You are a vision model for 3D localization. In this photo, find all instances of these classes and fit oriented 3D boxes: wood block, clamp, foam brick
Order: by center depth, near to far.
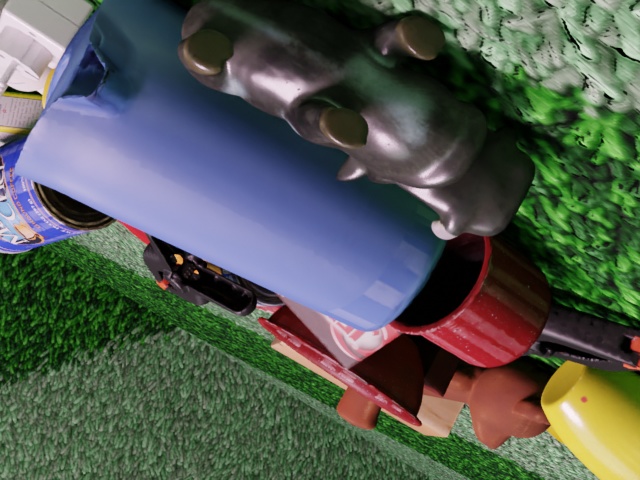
[{"bbox_3d":[0.154,0.063,0.798,0.164,0.036,0.210,26,170,-29],"label":"clamp"},{"bbox_3d":[0.099,0.090,0.958,0.053,0.078,0.051,21,167,34],"label":"foam brick"},{"bbox_3d":[-0.115,0.034,0.973,0.120,0.039,0.171,46,166,0],"label":"clamp"},{"bbox_3d":[0.060,0.129,1.181,0.206,0.090,0.091,31,167,-5],"label":"wood block"}]

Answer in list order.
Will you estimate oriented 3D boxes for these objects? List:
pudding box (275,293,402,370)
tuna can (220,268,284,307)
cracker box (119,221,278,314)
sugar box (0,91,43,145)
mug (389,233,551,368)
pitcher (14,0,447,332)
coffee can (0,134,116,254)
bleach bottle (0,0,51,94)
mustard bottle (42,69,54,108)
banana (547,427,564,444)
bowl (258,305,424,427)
[{"bbox_3d":[0.017,0.028,0.773,0.113,0.039,0.090,48,128,-3],"label":"pudding box"},{"bbox_3d":[-0.048,0.020,0.988,0.086,0.086,0.034,34,166,-20],"label":"tuna can"},{"bbox_3d":[-0.128,-0.013,1.072,0.164,0.072,0.213,17,162,43],"label":"cracker box"},{"bbox_3d":[-0.325,-0.115,1.047,0.176,0.048,0.093,9,165,4],"label":"sugar box"},{"bbox_3d":[0.092,0.029,0.712,0.081,0.093,0.117,32,-174,-37],"label":"mug"},{"bbox_3d":[-0.048,-0.045,0.647,0.242,0.149,0.145,29,133,-13],"label":"pitcher"},{"bbox_3d":[-0.252,-0.048,0.974,0.141,0.102,0.102,-12,141,46],"label":"coffee can"},{"bbox_3d":[-0.271,-0.177,0.756,0.103,0.068,0.250,23,169,35],"label":"bleach bottle"},{"bbox_3d":[-0.158,-0.099,0.808,0.096,0.058,0.192,10,167,-1],"label":"mustard bottle"},{"bbox_3d":[0.268,0.190,1.075,0.069,0.037,0.198,31,168,-10],"label":"banana"},{"bbox_3d":[0.029,0.089,0.887,0.162,0.055,0.162,33,171,6],"label":"bowl"}]
